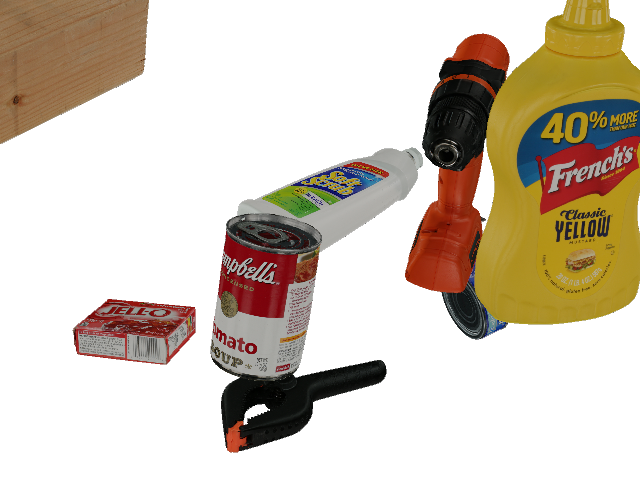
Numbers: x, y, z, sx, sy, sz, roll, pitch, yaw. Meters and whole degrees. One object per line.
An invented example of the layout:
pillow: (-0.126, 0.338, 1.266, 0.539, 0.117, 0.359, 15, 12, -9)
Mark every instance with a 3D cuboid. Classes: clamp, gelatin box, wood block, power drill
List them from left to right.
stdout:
wood block: (-0.251, -0.162, 0.912, 0.090, 0.091, 0.205, 30, 42, 21)
gelatin box: (-0.166, 0.080, 0.959, 0.089, 0.030, 0.073, 5, 18, 13)
clamp: (-0.031, 0.156, 1.108, 0.165, 0.036, 0.209, 11, 27, 15)
power drill: (0.109, -0.053, 0.859, 0.057, 0.188, 0.184, 14, 36, 12)

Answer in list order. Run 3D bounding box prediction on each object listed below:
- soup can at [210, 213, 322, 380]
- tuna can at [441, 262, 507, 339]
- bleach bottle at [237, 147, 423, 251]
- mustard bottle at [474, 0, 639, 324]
soup can: (-0.040, 0.040, 0.760, 0.068, 0.102, 0.068, 8, 21, -3)
tuna can: (0.169, 0.065, 1.176, 0.033, 0.086, 0.086, -23, 8, -20)
bleach bottle: (0.025, -0.056, 1.304, 0.250, 0.068, 0.103, -31, 45, -33)
mustard bottle: (0.140, -0.048, 0.598, 0.096, 0.192, 0.058, -6, 27, -10)
